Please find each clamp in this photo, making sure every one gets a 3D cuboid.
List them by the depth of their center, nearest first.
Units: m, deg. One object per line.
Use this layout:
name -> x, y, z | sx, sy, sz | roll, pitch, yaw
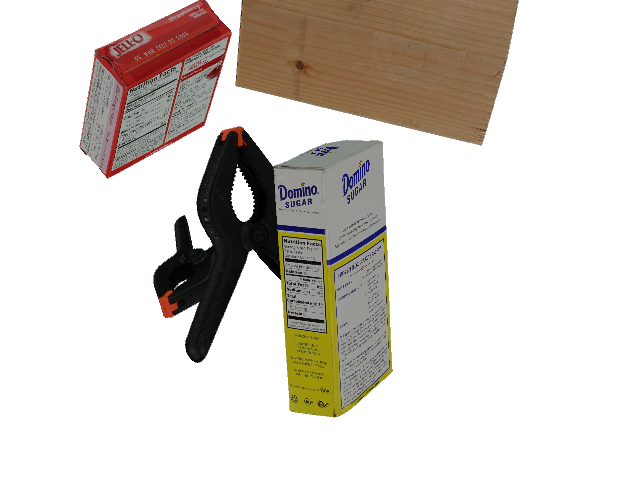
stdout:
clamp -> -0.058, 0.000, 0.993 | 0.164, 0.210, 0.036 | -4, 0, -38
clamp -> -0.134, 0.025, 1.247 | 0.120, 0.039, 0.171 | -6, 38, 19

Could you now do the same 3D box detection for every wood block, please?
wood block -> 0.045, -0.159, 0.860 | 0.206, 0.090, 0.091 | 14, -43, 5

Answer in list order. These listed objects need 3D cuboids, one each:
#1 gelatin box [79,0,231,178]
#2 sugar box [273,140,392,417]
gelatin box -> -0.092, -0.083, 0.586 | 0.073, 0.030, 0.089 | -35, -15, -31
sugar box -> 0.011, 0.024, 0.742 | 0.048, 0.176, 0.093 | 3, 16, 28
